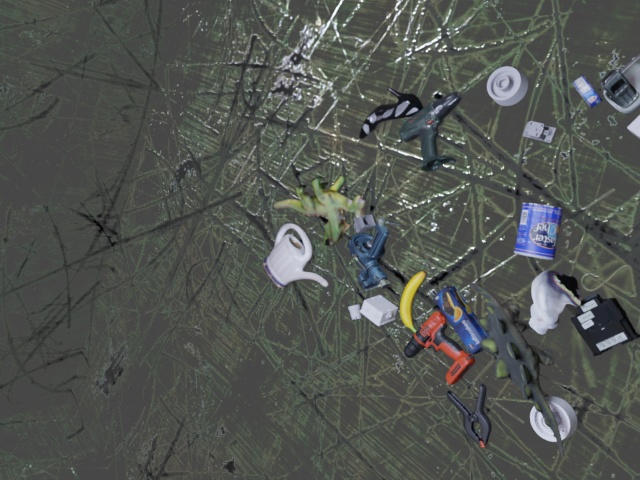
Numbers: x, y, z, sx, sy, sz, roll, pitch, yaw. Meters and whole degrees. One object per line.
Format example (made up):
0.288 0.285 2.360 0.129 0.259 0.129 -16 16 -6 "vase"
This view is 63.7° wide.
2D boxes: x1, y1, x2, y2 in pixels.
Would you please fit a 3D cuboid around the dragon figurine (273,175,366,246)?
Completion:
0.006 -0.095 1.887 0.406 0.122 0.245 -23 79 38 "dragon figurine"

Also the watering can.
-0.100 0.096 1.935 0.221 0.103 0.355 -49 49 23 "watering can"

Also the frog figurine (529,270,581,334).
0.591 0.162 1.350 0.156 0.122 0.141 -53 22 34 "frog figurine"
